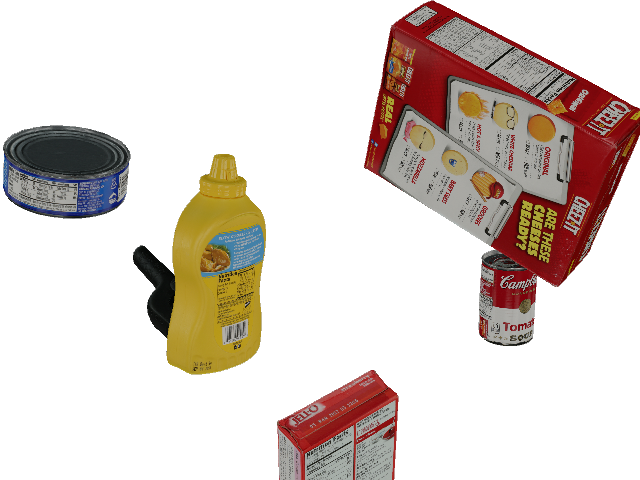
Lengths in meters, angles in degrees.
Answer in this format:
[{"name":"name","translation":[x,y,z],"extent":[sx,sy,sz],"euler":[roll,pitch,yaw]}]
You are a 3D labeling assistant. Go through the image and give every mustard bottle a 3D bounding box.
[{"name":"mustard bottle","translation":[-0.090,0.018,0.951],"extent":[0.058,0.192,0.096],"euler":[19,22,38]}]

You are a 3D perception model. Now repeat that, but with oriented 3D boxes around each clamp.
[{"name":"clamp","translation":[-0.136,0.052,1.154],"extent":[0.120,0.039,0.171],"euler":[-13,38,-7]}]

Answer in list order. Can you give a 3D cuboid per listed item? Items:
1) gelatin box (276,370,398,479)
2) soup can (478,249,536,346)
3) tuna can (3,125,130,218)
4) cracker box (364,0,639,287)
[{"name":"gelatin box","translation":[0.010,0.131,0.657],"extent":[0.073,0.089,0.030],"euler":[-25,45,-27]},{"name":"soup can","translation":[0.228,0.069,1.300],"extent":[0.068,0.102,0.068],"euler":[0,19,0]},{"name":"tuna can","translation":[-0.176,-0.048,0.741],"extent":[0.086,0.034,0.086],"euler":[8,27,-4]},{"name":"cracker box","translation":[0.150,-0.085,0.913],"extent":[0.214,0.164,0.072],"euler":[33,51,21]}]
